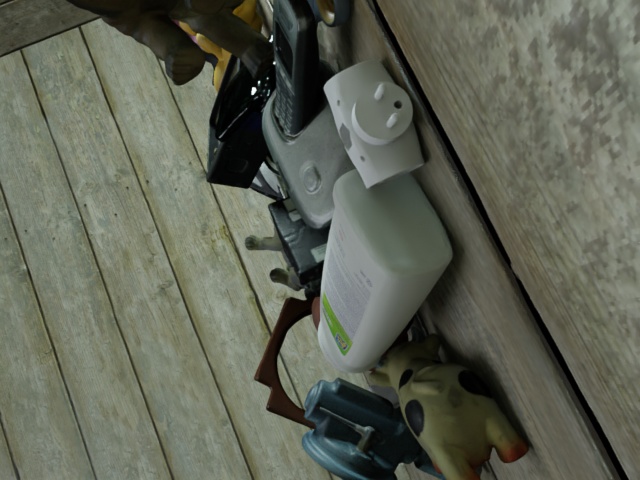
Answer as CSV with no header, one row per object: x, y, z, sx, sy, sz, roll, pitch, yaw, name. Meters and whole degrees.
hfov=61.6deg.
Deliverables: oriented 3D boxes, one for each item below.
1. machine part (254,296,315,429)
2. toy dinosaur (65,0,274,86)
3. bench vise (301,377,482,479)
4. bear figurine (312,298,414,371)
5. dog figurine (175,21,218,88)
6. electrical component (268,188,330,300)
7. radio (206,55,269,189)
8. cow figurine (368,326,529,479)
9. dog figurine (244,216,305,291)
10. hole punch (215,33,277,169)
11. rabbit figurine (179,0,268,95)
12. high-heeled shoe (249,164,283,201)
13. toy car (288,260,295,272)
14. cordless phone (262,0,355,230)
0.016,0.187,0.824,0.087,0.201,0.201,111,180,-73,machine part
-0.117,-0.243,0.485,0.198,0.105,0.471,36,-155,2,toy dinosaur
0.065,0.277,0.630,0.223,0.240,0.129,24,178,-13,bench vise
0.069,0.098,0.689,0.196,0.132,0.120,-1,115,66,bear figurine
-0.165,-0.369,0.985,0.219,0.191,0.108,43,147,-25,dog figurine
0.012,-0.016,0.571,0.058,0.115,0.134,78,170,-50,electrical component
-0.112,-0.175,0.784,0.229,0.073,0.131,135,137,-62,radio
0.106,0.148,0.506,0.127,0.085,0.195,60,177,11,cow figurine
-0.005,-0.006,0.837,0.172,0.121,0.190,39,143,-17,dog figurine
-0.048,-0.156,0.605,0.092,0.116,0.142,29,-137,-25,hole punch
-0.130,-0.298,0.836,0.163,0.122,0.173,26,124,50,rabbit figurine
-0.060,-0.056,1.094,0.086,0.145,0.248,133,115,-87,high-heeled shoe
-0.001,-0.002,0.694,0.102,0.109,0.162,-63,30,29,toy car
0.003,-0.105,0.443,0.184,0.089,0.146,89,158,-69,cordless phone
